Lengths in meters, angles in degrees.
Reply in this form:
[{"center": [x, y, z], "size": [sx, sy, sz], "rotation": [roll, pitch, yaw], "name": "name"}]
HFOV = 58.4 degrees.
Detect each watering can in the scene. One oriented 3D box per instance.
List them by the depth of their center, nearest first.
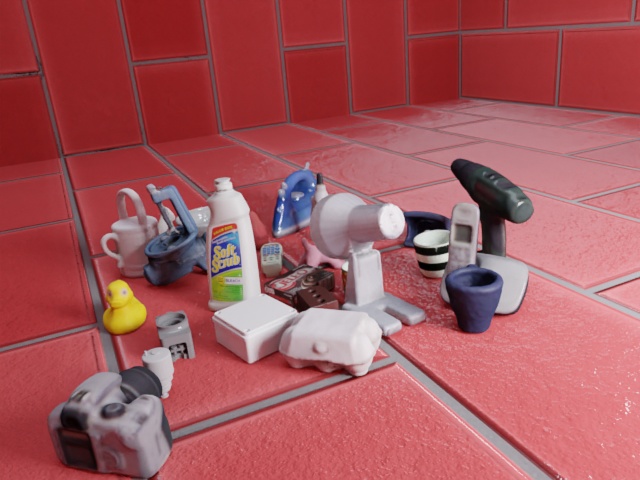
[{"center": [-0.410, -0.025, 1.290], "size": [0.100, 0.194, 0.173], "rotation": [3, 22, 22], "name": "watering can"}]

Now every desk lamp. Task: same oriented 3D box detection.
[{"center": [0.083, 0.028, 1.004], "size": [0.118, 0.214, 0.202], "rotation": [-19, 24, -33], "name": "desk lamp"}]

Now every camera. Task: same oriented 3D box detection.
[{"center": [-0.251, 0.216, 0.735], "size": [0.143, 0.101, 0.137], "rotation": [2, 21, 18], "name": "camera"}]

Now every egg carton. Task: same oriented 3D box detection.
[{"center": [0.016, 0.156, 0.881], "size": [0.150, 0.069, 0.107], "rotation": [2, 21, 18], "name": "egg carton"}]

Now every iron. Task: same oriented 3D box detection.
[{"center": [-0.069, -0.114, 1.530], "size": [0.118, 0.141, 0.259], "rotation": [3, 22, 21], "name": "iron"}]

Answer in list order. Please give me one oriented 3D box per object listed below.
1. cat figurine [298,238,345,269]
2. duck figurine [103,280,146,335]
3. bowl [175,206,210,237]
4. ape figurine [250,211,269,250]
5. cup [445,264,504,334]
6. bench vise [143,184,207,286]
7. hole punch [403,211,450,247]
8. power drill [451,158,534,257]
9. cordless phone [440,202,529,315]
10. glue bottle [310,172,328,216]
[{"center": [0.011, 0.004, 1.225], "size": [0.128, 0.118, 0.067], "rotation": [-18, 24, -32], "name": "cat figurine"}, {"center": [-0.366, 0.114, 1.059], "size": [0.077, 0.086, 0.104], "rotation": [-8, 20, -8], "name": "duck figurine"}, {"center": [-0.275, -0.031, 1.449], "size": [0.167, 0.075, 0.167], "rotation": [-4, 20, 2], "name": "bowl"}, {"center": [-0.161, -0.026, 1.384], "size": [0.078, 0.092, 0.075], "rotation": [-18, 24, -31], "name": "ape figurine"}, {"center": [0.253, 0.098, 0.948], "size": [0.091, 0.095, 0.118], "rotation": [-1, 21, 10], "name": "cup"}, {"center": [-0.288, -0.025, 1.226], "size": [0.208, 0.220, 0.121], "rotation": [-22, 26, -38], "name": "bench vise"}, {"center": [0.247, -0.034, 1.315], "size": [0.108, 0.091, 0.101], "rotation": [7, 23, 29], "name": "hole punch"}, {"center": [0.334, -0.046, 1.157], "size": [0.076, 0.208, 0.229], "rotation": [-12, 21, -19], "name": "power drill"}, {"center": [0.285, 0.031, 0.992], "size": [0.147, 0.185, 0.094], "rotation": [8, 24, 32], "name": "cordless phone"}, {"center": [0.004, -0.077, 1.367], "size": [0.037, 0.173, 0.077], "rotation": [-19, 25, -34], "name": "glue bottle"}]
